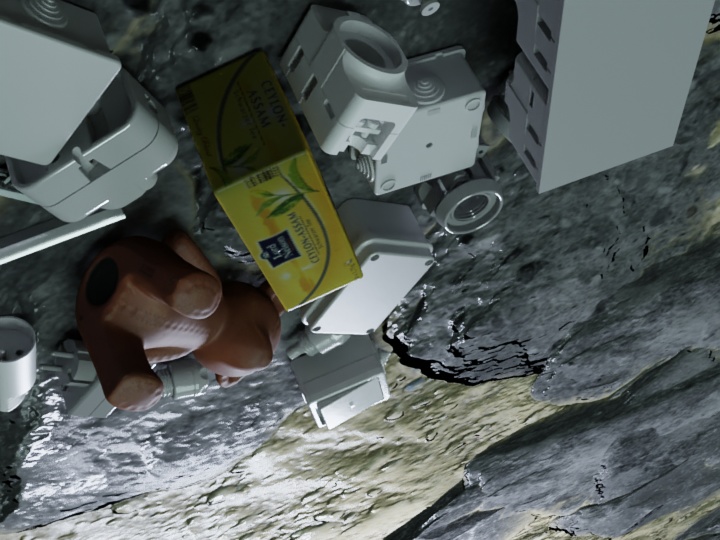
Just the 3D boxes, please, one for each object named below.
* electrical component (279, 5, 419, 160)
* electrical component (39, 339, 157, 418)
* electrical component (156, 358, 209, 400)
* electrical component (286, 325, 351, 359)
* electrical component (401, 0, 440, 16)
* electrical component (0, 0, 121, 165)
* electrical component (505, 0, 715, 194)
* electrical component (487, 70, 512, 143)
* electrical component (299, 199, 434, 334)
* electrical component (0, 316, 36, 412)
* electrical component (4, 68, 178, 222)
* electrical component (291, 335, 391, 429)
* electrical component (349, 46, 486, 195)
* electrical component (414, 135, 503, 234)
[{"bbox_3d":[-0.006,-0.124,0.692,0.050,0.089,0.055,2,139,-37],"label":"electrical component"},{"bbox_3d":[-0.223,0.077,0.877,0.076,0.047,0.083,13,132,-45],"label":"electrical component"},{"bbox_3d":[-0.168,0.100,0.961,0.061,0.035,0.035,-9,145,-21],"label":"electrical component"},{"bbox_3d":[-0.041,0.063,0.996,0.061,0.035,0.035,-32,148,15],"label":"electrical component"},{"bbox_3d":[0.024,-0.186,0.641,0.040,0.078,0.040,-25,163,-8],"label":"electrical component"},{"bbox_3d":[-0.200,-0.114,0.611,0.100,0.048,0.100,13,132,-45],"label":"electrical component"},{"bbox_3d":[0.157,-0.144,0.692,0.105,0.060,0.186,-20,148,-9],"label":"electrical component"},{"bbox_3d":[0.135,-0.125,0.820,0.078,0.058,0.057,16,127,-47],"label":"electrical component"},{"bbox_3d":[0.000,0.000,0.910,0.078,0.057,0.113,5,138,-39],"label":"electrical component"},{"bbox_3d":[-0.277,0.077,0.844,0.043,0.043,0.081,-10,145,-23],"label":"electrical component"},{"bbox_3d":[-0.168,-0.076,0.684,0.095,0.053,0.059,-31,148,9],"label":"electrical component"},{"bbox_3d":[-0.011,0.107,1.056,0.096,0.061,0.061,-22,148,-5],"label":"electrical component"},{"bbox_3d":[0.042,-0.107,0.789,0.100,0.048,0.099,-18,148,-13],"label":"electrical component"},{"bbox_3d":[0.080,-0.067,0.868,0.058,0.057,0.078,-1,141,-33],"label":"electrical component"}]
